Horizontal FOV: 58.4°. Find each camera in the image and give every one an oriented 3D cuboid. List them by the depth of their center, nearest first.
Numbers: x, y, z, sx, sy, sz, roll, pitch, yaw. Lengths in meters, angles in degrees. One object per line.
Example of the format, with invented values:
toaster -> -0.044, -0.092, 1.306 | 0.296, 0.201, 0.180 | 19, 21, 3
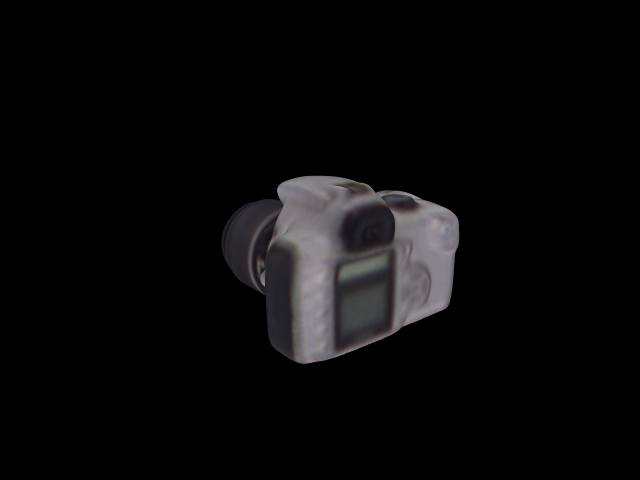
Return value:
camera -> 0.004, 0.001, 0.400 | 0.144, 0.101, 0.136 | -14, 22, -37
